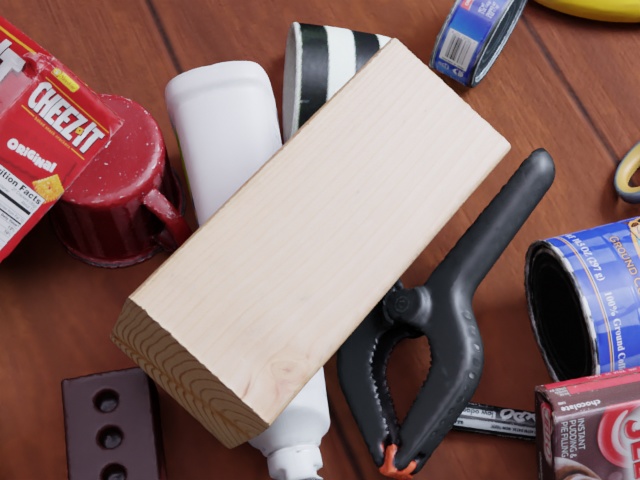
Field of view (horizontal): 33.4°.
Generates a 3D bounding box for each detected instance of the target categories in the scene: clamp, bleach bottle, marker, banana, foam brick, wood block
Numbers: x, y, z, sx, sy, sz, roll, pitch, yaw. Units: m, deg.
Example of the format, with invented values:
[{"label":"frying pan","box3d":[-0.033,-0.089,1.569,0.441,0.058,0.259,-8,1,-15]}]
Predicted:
[{"label":"clamp","box3d":[0.050,0.039,0.661,0.165,0.036,0.210,5,74,33]},{"label":"bleach bottle","box3d":[-0.038,0.023,0.645,0.068,0.102,0.251,-13,66,0]},{"label":"marker","box3d":[0.126,0.113,0.653,0.121,0.020,0.020,8,66,3]},{"label":"banana","box3d":[0.241,-0.189,0.784,0.197,0.037,0.069,-10,49,-7]},{"label":"foam brick","box3d":[-0.120,0.122,0.628,0.053,0.051,0.078,-10,66,-5]},{"label":"wood block","box3d":[-0.004,0.001,0.570,0.091,0.090,0.205,43,66,0]}]

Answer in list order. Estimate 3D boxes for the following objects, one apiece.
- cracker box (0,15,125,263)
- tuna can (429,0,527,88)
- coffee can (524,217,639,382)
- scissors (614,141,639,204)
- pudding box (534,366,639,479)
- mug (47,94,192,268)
[{"label":"cracker box","box3d":[-0.242,-0.038,0.631,0.213,0.072,0.164,-49,47,-4]},{"label":"tuna can","box3d":[0.111,-0.149,0.735,0.034,0.086,0.086,31,69,11]},{"label":"coffee can","box3d":[0.208,0.033,0.644,0.140,0.103,0.103,-14,67,-7]},{"label":"scissors","box3d":[0.248,-0.091,0.742,0.096,0.016,0.201,-26,30,31]},{"label":"pudding box","box3d":[0.169,0.127,0.600,0.090,0.113,0.039,-10,28,-5]},{"label":"mug","box3d":[-0.127,-0.033,0.681,0.117,0.081,0.093,40,71,16]}]
